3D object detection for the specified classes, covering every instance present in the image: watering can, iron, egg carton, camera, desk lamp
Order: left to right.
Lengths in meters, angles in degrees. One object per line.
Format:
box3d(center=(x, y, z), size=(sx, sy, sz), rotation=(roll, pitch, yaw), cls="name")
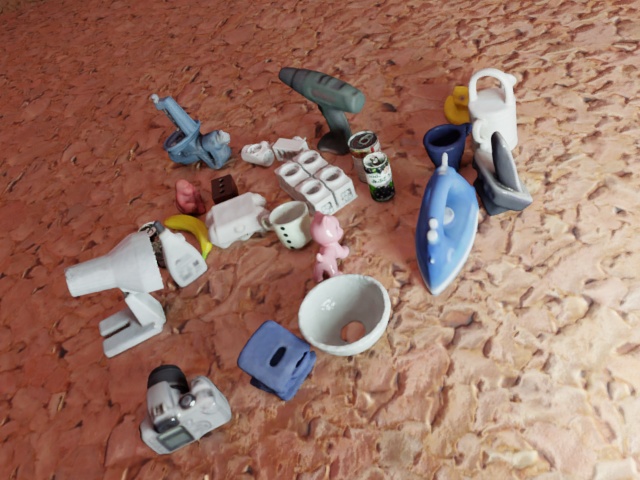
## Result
box3d(center=(-0.385, 0.101, 1.129), size=(0.203, 0.214, 0.117), rotation=(-29, 44, -7), cls="desk lamp")
box3d(center=(-0.247, 0.272, 0.992), size=(0.143, 0.101, 0.136), rotation=(-26, 44, -5), cls="camera")
box3d(center=(-0.185, -0.044, 1.299), size=(0.150, 0.069, 0.107), rotation=(-22, 44, -1), cls="egg carton")
box3d(center=(0.228, -0.038, 1.082), size=(0.118, 0.142, 0.258), rotation=(1, 48, 22), cls="iron")
box3d(center=(0.370, -0.290, 1.236), size=(0.100, 0.194, 0.173), rotation=(-1, 47, 20), cls="watering can")

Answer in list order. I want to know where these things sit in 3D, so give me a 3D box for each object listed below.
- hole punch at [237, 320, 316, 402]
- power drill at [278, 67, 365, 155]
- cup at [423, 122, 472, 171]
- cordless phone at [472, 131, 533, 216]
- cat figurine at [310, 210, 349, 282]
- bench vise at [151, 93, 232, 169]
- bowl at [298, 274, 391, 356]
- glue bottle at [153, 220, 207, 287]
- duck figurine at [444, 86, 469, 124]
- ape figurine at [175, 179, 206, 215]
box3d(center=(-0.073, 0.207, 0.996), size=(0.100, 0.091, 0.109), rotation=(15, 54, 32), cls="hole punch")
box3d(center=(0.014, -0.313, 1.384), size=(0.228, 0.209, 0.076), rotation=(18, 56, 34), cls="power drill")
box3d(center=(0.285, -0.198, 1.250), size=(0.118, 0.095, 0.091), rotation=(-32, 45, -11), cls="cup")
box3d(center=(0.349, -0.154, 1.117), size=(0.094, 0.185, 0.147), rotation=(-19, 44, 2), cls="cordless phone")
box3d(center=(0.010, 0.004, 1.142), size=(0.067, 0.118, 0.128), rotation=(-3, 47, 18), cls="cat figurine")
box3d(center=(-0.333, -0.294, 1.489), size=(0.207, 0.220, 0.121), rotation=(-8, 45, 14), cls="bench vise")
box3d(center=(0.049, 0.145, 1.021), size=(0.167, 0.075, 0.167), rotation=(-11, 45, 11), cls="bowl")
box3d(center=(-0.304, 0.021, 1.206), size=(0.078, 0.173, 0.037), rotation=(-38, 46, -16), cls="glue bottle")
box3d(center=(0.337, -0.328, 1.364), size=(0.077, 0.086, 0.104), rotation=(-33, 45, -11), cls="duck figurine")
box3d(center=(-0.324, -0.109, 1.398), size=(0.076, 0.092, 0.078), rotation=(1, 48, 22), cls="ape figurine")
